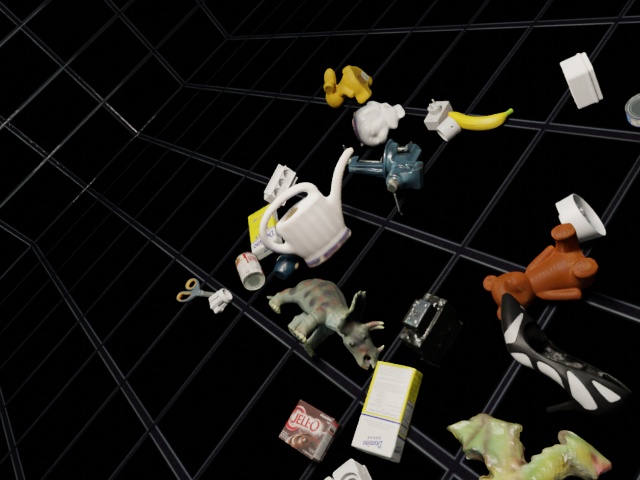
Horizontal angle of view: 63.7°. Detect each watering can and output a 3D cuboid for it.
[{"bbox_3d":[0.004,-0.070,1.389,0.347,0.222,0.105,-39,20,2],"label":"watering can"}]

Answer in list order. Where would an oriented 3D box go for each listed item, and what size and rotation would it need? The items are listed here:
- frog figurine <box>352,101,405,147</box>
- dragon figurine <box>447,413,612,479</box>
[{"bbox_3d":[0.187,-0.366,1.604,0.159,0.122,0.139,-13,79,19],"label":"frog figurine"},{"bbox_3d":[0.255,0.396,0.842,0.408,0.120,0.248,-15,23,23],"label":"dragon figurine"}]
